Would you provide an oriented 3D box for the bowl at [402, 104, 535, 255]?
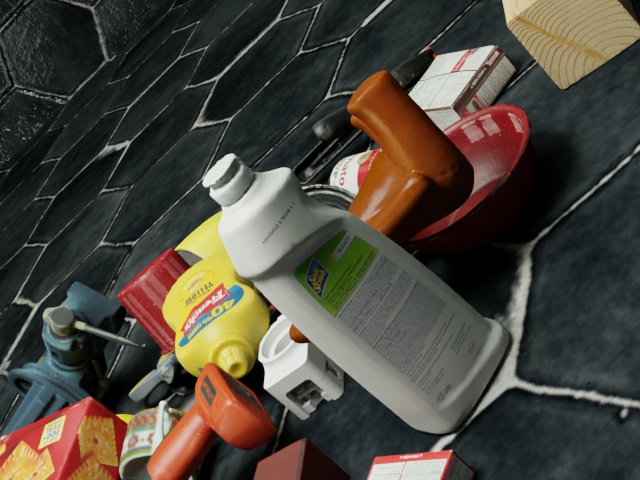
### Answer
[{"bbox_3d":[0.128,-0.041,0.919,0.162,0.055,0.162,-37,25,21],"label":"bowl"}]

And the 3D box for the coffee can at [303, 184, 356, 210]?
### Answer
[{"bbox_3d":[-0.006,0.001,0.976,0.103,0.103,0.140,-48,6,-3],"label":"coffee can"}]

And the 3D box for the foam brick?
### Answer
[{"bbox_3d":[-0.017,0.198,0.789,0.051,0.053,0.078,-33,25,28],"label":"foam brick"}]

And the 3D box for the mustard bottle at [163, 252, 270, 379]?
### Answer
[{"bbox_3d":[-0.094,0.080,1.005,0.096,0.058,0.192,-38,25,1],"label":"mustard bottle"}]

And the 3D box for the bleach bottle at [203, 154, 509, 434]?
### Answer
[{"bbox_3d":[0.021,0.027,0.745,0.068,0.250,0.102,-4,47,58],"label":"bleach bottle"}]

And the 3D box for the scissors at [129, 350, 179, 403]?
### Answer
[{"bbox_3d":[-0.171,0.148,1.103,0.096,0.016,0.202,-46,6,6],"label":"scissors"}]

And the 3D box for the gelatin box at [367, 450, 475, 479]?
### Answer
[{"bbox_3d":[0.057,0.187,0.712,0.073,0.030,0.089,-18,36,45],"label":"gelatin box"}]

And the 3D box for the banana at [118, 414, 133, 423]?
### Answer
[{"bbox_3d":[-0.199,0.212,1.090,0.069,0.037,0.198,-50,24,-10],"label":"banana"}]

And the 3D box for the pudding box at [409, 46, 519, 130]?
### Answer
[{"bbox_3d":[0.138,-0.154,1.105,0.090,0.039,0.114,-54,22,-15],"label":"pudding box"}]

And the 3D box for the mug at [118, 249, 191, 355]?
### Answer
[{"bbox_3d":[-0.168,0.066,1.162,0.093,0.081,0.117,-45,8,-25],"label":"mug"}]

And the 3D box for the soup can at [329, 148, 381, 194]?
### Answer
[{"bbox_3d":[0.063,-0.056,1.040,0.102,0.068,0.068,-9,44,56],"label":"soup can"}]

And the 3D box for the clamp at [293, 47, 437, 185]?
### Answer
[{"bbox_3d":[0.053,-0.142,1.192,0.209,0.036,0.165,-39,-4,-23],"label":"clamp"}]

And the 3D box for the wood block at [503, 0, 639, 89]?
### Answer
[{"bbox_3d":[0.232,-0.246,1.028,0.090,0.090,0.206,-35,26,26],"label":"wood block"}]

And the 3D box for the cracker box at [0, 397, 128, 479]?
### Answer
[{"bbox_3d":[-0.272,0.264,0.974,0.164,0.072,0.213,-26,32,34],"label":"cracker box"}]

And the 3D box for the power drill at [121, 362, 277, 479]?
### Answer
[{"bbox_3d":[-0.117,0.199,0.851,0.187,0.057,0.185,-49,22,0],"label":"power drill"}]

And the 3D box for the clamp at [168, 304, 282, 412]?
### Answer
[{"bbox_3d":[-0.094,0.129,1.045,0.172,0.039,0.120,-42,23,20],"label":"clamp"}]
